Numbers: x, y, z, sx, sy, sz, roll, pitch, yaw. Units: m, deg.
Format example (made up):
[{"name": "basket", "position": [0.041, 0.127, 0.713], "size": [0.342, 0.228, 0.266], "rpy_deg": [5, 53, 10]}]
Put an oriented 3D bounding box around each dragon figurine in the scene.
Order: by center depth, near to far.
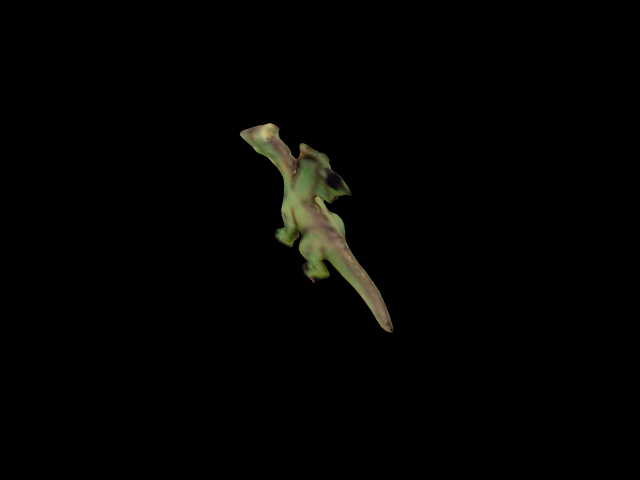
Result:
[{"name": "dragon figurine", "position": [0.003, -0.043, 0.850], "size": [0.123, 0.415, 0.238], "rpy_deg": [-36, -23, -17]}]
